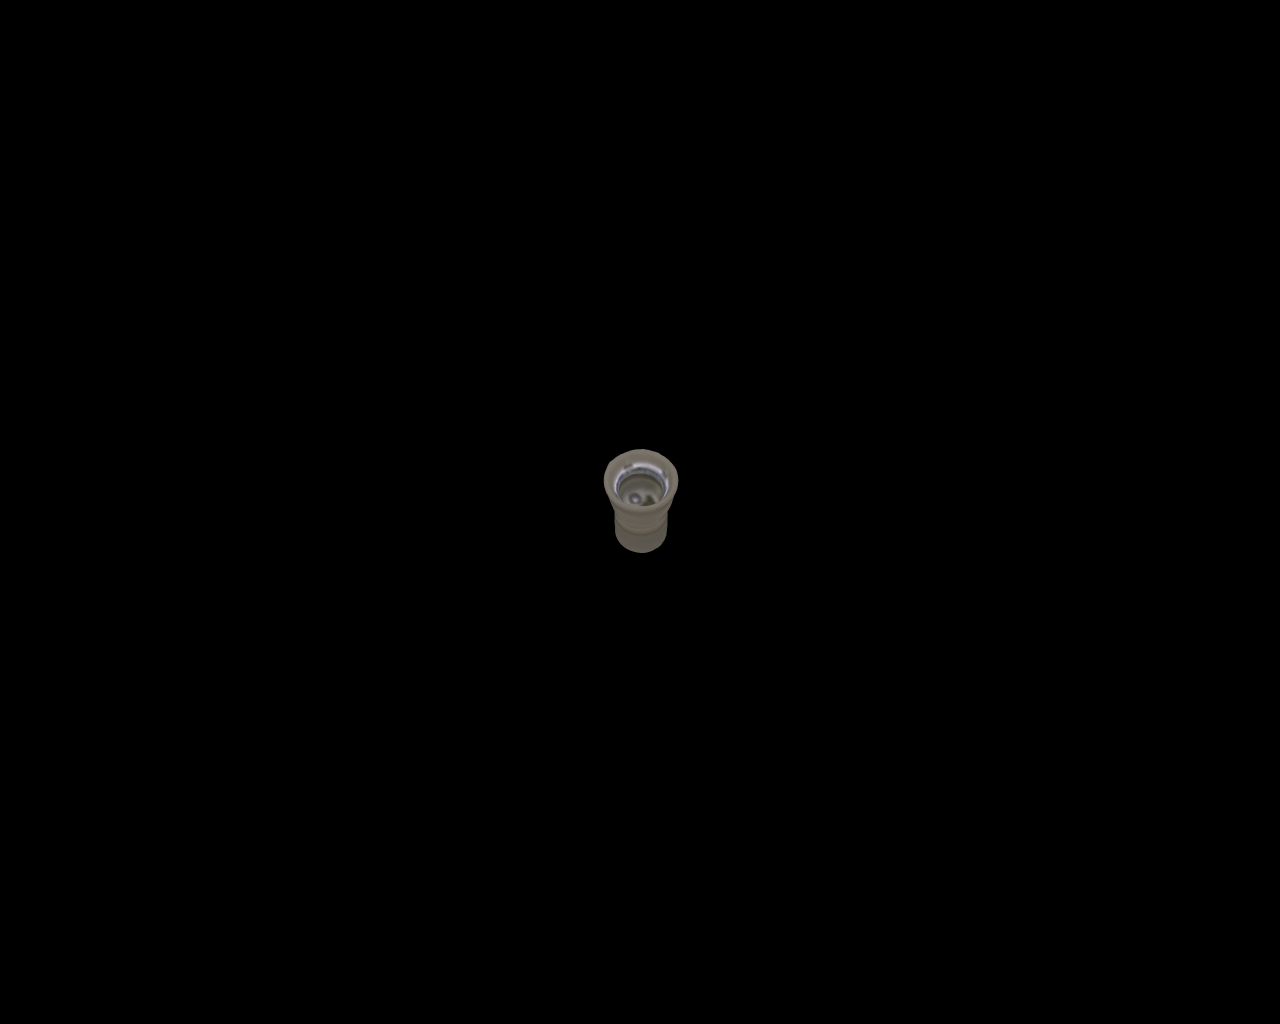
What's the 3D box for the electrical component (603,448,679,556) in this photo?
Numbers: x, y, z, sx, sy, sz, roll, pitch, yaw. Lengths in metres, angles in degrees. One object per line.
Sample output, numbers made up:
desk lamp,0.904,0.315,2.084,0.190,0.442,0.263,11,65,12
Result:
electrical component,0.001,-0.003,0.650,0.044,0.044,0.065,0,-32,0
